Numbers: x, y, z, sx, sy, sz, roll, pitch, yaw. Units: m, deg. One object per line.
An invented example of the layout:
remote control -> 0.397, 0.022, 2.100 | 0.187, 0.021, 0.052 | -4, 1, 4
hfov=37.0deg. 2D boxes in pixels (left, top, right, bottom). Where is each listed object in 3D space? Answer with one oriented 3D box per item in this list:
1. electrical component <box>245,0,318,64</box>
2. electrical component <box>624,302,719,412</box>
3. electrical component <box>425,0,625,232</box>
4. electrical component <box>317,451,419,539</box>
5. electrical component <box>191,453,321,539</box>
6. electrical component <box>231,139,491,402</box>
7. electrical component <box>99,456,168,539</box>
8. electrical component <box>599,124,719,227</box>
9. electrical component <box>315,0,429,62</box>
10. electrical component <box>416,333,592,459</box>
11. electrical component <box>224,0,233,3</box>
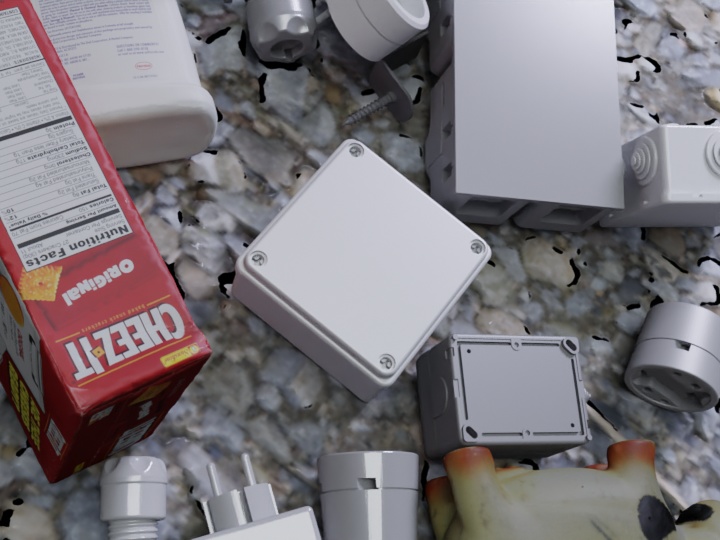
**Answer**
electrical component -> -0.051, -0.165, 0.677 | 0.043, 0.043, 0.062 | -6, 71, -15
electrical component -> 0.192, 0.052, 0.648 | 0.055, 0.055, 0.047 | 25, 63, -3
electrical component -> 0.100, -0.122, 0.678 | 0.105, 0.060, 0.186 | 5, 74, -13
electrical component -> 0.005, 0.124, 0.578 | 0.055, 0.055, 0.047 | 2, 73, -12
electrical component -> -0.060, 0.135, 0.562 | 0.066, 0.047, 0.076 | -13, 74, -17
electrical component -> 0.000, 0.000, 0.621 | 0.109, 0.056, 0.108 | 39, 67, 3
electrical component -> -0.118, 0.129, 0.558 | 0.035, 0.035, 0.061 | 1, 73, -13
electrical component -> 0.206, -0.057, 0.667 | 0.100, 0.100, 0.048 | -1, 83, -13
electrical component -> -0.002, -0.183, 0.683 | 0.052, 0.074, 0.138 | 36, 38, -35
electrical component -> 0.085, 0.074, 0.614 | 0.096, 0.061, 0.061 | 3, 70, -20
electrical component -> -0.091, -0.230, 0.649 | 0.063, 0.121, 0.078 | -1, 70, -10
